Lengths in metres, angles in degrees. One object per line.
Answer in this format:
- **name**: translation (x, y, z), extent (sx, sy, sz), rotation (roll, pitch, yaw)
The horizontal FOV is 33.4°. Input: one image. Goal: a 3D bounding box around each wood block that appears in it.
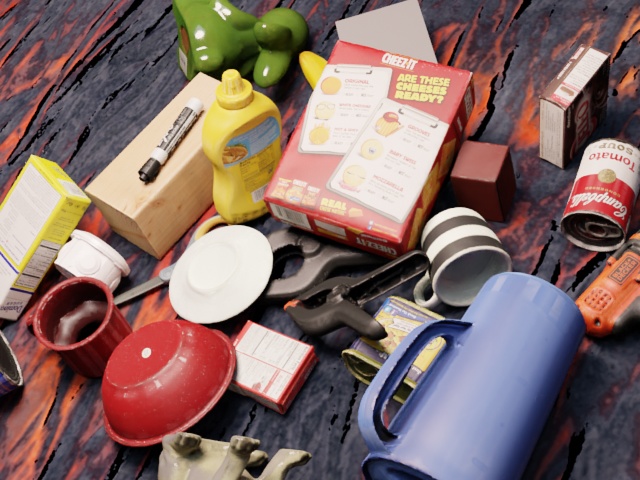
- **wood block**: translation (-0.168, -0.091, 1.285), extent (0.091, 0.090, 0.206), rotation (29, 69, 32)

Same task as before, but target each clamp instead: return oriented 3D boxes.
- **clamp**: translation (0.036, 0.059, 1.109), extent (0.172, 0.039, 0.120), rotation (-4, 32, 49)
- **clamp**: translation (-0.008, 0.001, 1.201), extent (0.210, 0.036, 0.165), rotation (-28, 56, 0)

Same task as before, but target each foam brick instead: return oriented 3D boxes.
- **foam brick**: translation (0.179, -0.064, 1.166), extent (0.053, 0.078, 0.051), rotation (11, 61, 24)

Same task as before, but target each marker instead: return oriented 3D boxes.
- **marker**: translation (-0.173, -0.115, 1.234), extent (0.020, 0.020, 0.121), rotation (18, 63, 27)

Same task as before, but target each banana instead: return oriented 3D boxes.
- **banana**: translation (0.005, -0.162, 1.307), extent (0.069, 0.037, 0.197), rotation (9, 51, -7)

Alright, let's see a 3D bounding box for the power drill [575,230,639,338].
- **power drill**: translation (0.368, 0.058, 1.036), extent (0.184, 0.057, 0.188), rotation (-45, 52, -12)

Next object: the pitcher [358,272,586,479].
- **pitcher**: translation (0.145, 0.143, 0.989), extent (0.145, 0.149, 0.242), rotation (22, 60, 23)

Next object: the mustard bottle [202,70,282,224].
- **mustard bottle**: translation (-0.086, -0.111, 1.203), extent (0.096, 0.191, 0.058), rotation (-32, 51, -21)

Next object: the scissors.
- **scissors**: translation (-0.171, 0.025, 1.251), extent (0.202, 0.016, 0.096), rotation (-14, 51, 7)

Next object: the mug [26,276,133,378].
- **mug**: translation (-0.269, 0.101, 1.185), extent (0.117, 0.081, 0.093), rotation (-3, 55, 15)

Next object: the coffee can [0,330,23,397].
- **coffee can**: translation (-0.417, 0.152, 1.182), extent (0.140, 0.103, 0.103), rotation (-29, 52, -5)

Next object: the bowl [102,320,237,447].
- **bowl**: translation (-0.170, 0.136, 1.116), extent (0.162, 0.055, 0.162), rotation (-20, 35, 15)

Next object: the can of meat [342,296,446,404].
- **can of meat**: translation (0.088, 0.113, 1.082), extent (0.102, 0.057, 0.083), rotation (25, 64, 30)

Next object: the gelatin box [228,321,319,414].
- **gelatin box**: translation (-0.057, 0.134, 1.129), extent (0.089, 0.030, 0.073), rotation (19, 62, 28)

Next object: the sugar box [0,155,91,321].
- **sugar box**: translation (-0.350, -0.002, 1.263), extent (0.093, 0.048, 0.176), rotation (43, 106, 35)

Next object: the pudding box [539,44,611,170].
- **pudding box**: translation (0.278, -0.145, 1.171), extent (0.039, 0.113, 0.090), rotation (29, 69, 28)

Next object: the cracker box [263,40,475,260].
- **cracker box**: translation (0.058, -0.098, 1.168), extent (0.164, 0.072, 0.213), rotation (18, 70, 20)

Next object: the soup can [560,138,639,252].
- **soup can**: translation (0.299, -0.048, 1.124), extent (0.069, 0.068, 0.102), rotation (11, 59, 24)
